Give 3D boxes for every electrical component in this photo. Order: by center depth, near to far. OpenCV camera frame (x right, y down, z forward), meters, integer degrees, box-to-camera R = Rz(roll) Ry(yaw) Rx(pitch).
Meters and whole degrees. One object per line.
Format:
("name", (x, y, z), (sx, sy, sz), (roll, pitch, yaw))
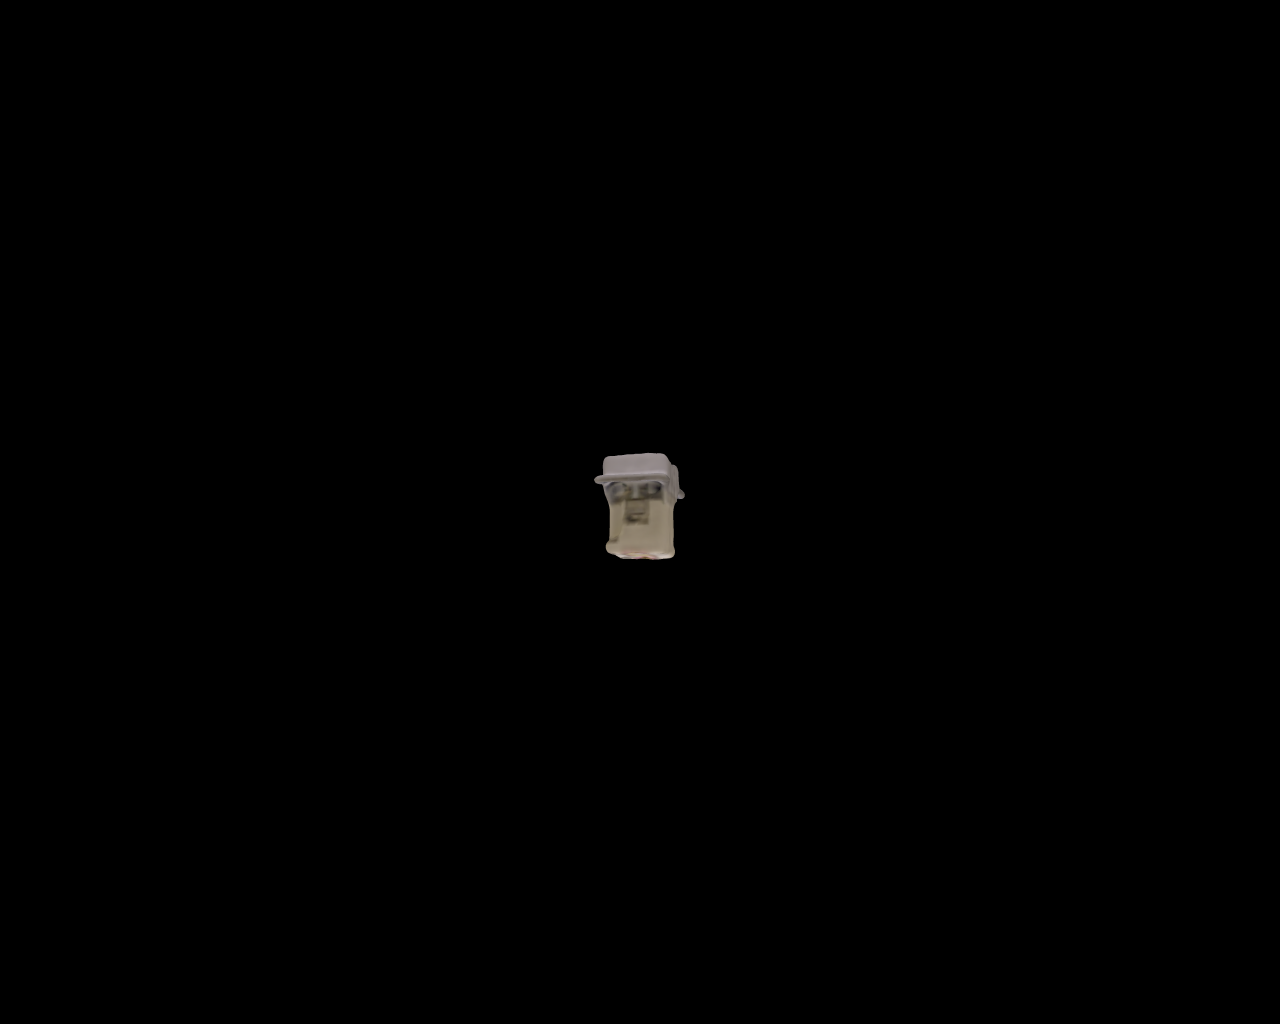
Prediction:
("electrical component", (0.001, -0.003, 0.650), (0.042, 0.063, 0.081), (-1, -7, 11))
